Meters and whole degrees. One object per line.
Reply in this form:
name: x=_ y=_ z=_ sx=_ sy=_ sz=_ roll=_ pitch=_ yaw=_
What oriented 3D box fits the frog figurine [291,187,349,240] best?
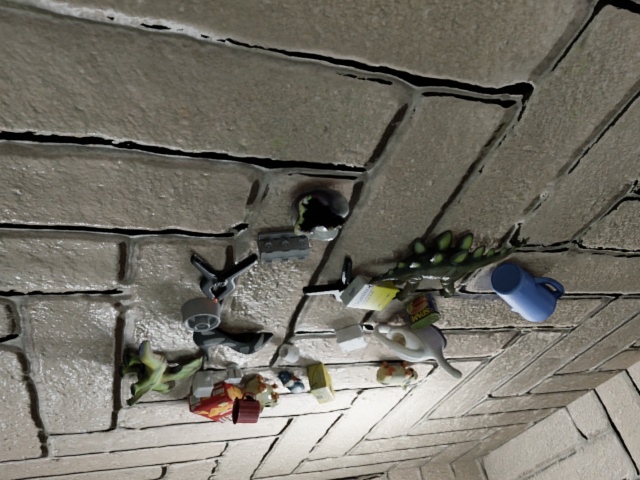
frog figurine: x=0.004 y=-0.060 z=1.184 sx=0.137 sy=0.123 sz=0.160 roll=-32 pitch=176 yaw=9

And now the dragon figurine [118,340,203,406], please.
dragon figurine: x=-0.486 y=0.397 z=1.618 sx=0.244 sy=0.124 sz=0.402 roll=-8 pitch=148 yaw=-38

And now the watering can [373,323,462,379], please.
watering can: x=0.338 y=0.348 z=1.665 sx=0.225 sy=0.350 sz=0.103 roll=-3 pitch=110 yaw=-49
